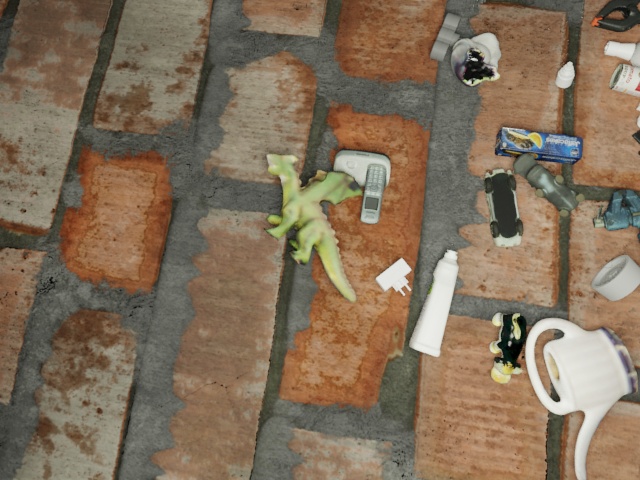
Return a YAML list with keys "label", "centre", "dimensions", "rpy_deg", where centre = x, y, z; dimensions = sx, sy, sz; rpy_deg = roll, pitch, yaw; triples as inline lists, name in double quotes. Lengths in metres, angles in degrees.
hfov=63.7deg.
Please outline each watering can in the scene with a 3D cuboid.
- label: "watering can"
  centre: [0.603, 0.338, 1.161]
  dimensions: [0.224, 0.351, 0.103]
  rpy_deg: [-17, -13, 2]

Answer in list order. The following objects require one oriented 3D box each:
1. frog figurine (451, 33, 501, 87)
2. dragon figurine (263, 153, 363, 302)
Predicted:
- label: "frog figurine"
  centre: [0.415, -0.488, 1.371]
  dimensions: [0.137, 0.163, 0.120]
  rpy_deg: [25, -43, -9]
- label: "dragon figurine"
  centre: [0.004, -0.064, 1.279]
  dimensions: [0.413, 0.242, 0.122]
  rpy_deg: [41, 5, 12]
